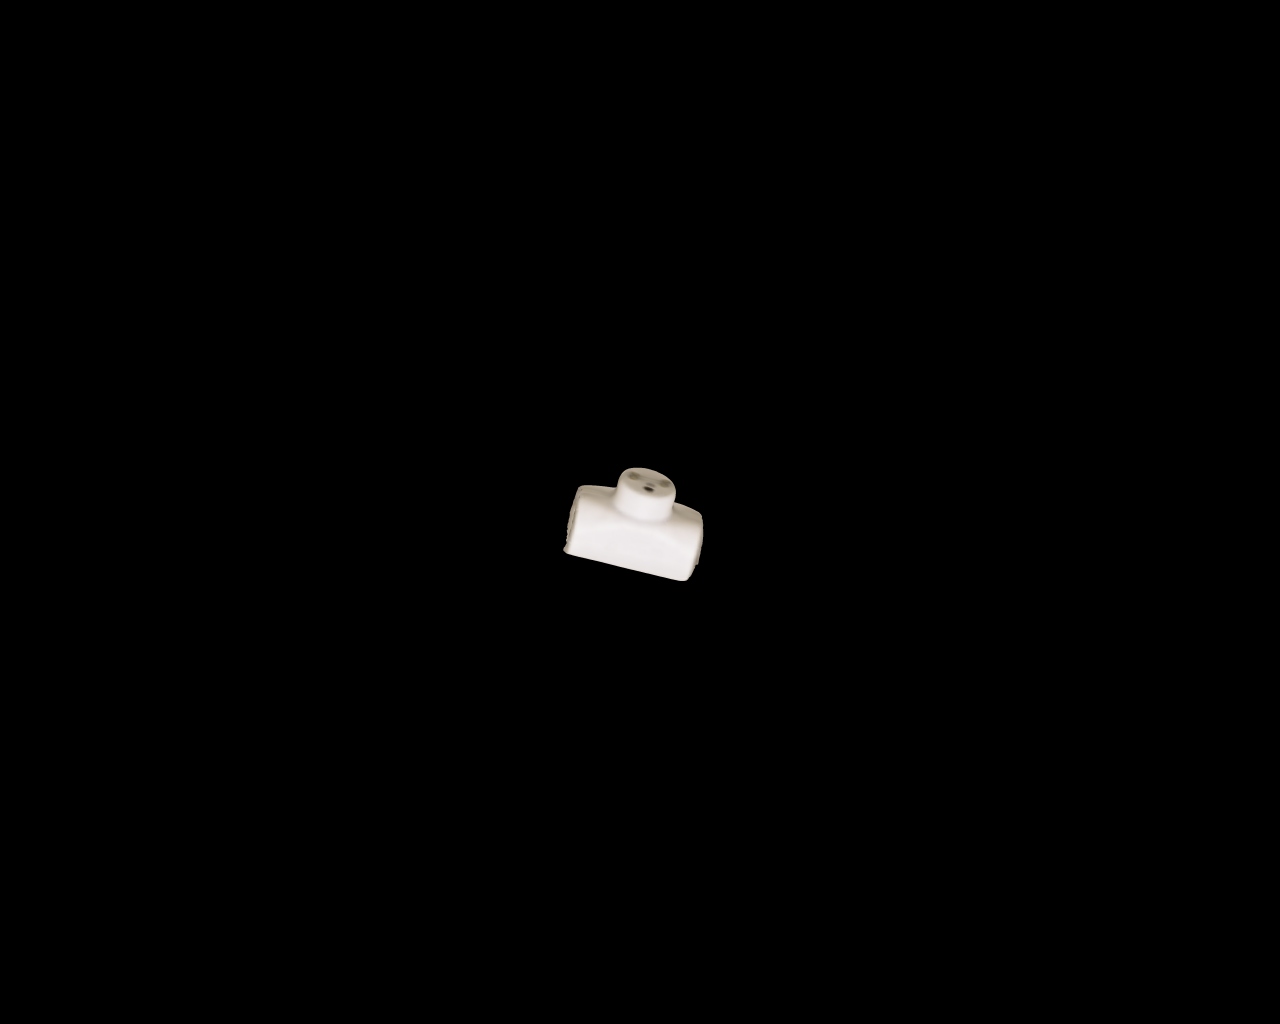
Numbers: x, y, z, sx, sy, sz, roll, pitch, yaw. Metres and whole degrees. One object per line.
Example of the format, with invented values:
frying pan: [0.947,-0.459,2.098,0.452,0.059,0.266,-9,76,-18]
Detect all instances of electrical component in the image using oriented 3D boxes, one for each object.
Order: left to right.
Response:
electrical component: [0.001,-0.003,0.650,0.077,0.079,0.044,14,26,-7]
